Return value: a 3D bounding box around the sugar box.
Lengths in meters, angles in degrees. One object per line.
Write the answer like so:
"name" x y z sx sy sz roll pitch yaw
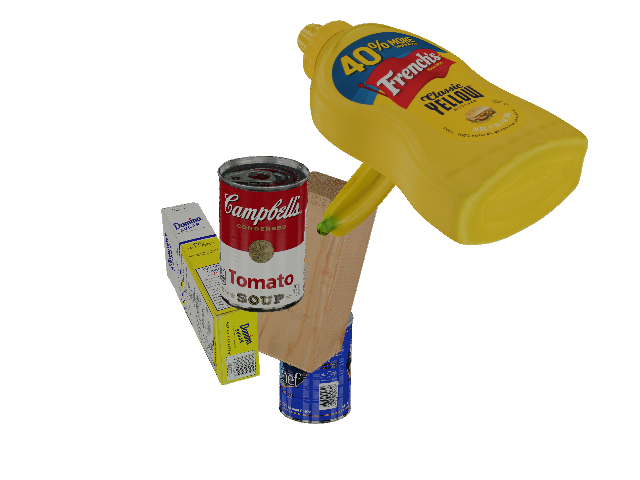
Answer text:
"sugar box" -0.109 0.048 1.044 0.048 0.093 0.176 -12 41 -17

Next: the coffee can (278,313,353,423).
"coffee can" -0.007 0.169 1.483 0.103 0.140 0.103 1 16 0

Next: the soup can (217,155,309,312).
"soup can" -0.044 -0.005 0.806 0.068 0.102 0.068 2 24 -1

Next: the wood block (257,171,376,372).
"wood block" -0.009 0.034 1.247 0.090 0.206 0.090 20 20 19

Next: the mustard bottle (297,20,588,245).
"mustard bottle" 0.050 -0.075 0.606 0.096 0.058 0.192 -27 48 -27

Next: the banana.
"banana" 0.062 -0.070 0.983 0.037 0.197 0.070 40 -13 -6
